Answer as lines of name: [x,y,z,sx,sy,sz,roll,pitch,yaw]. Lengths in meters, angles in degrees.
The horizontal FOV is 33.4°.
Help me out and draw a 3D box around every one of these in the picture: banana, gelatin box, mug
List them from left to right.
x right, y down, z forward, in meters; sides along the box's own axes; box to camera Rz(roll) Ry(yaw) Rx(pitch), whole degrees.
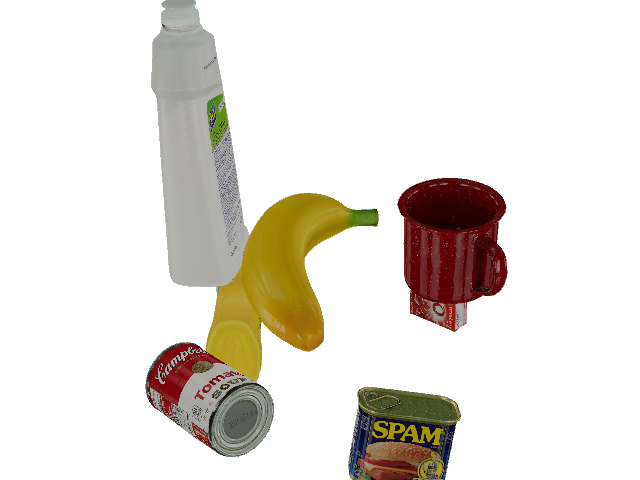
banana: [-0.013,0.008,0.649,0.070,0.037,0.197,3,24,12]
gelatin box: [0.150,0.063,1.357,0.073,0.089,0.030,21,36,38]
mug: [0.122,0.007,0.935,0.093,0.081,0.117,-22,37,-28]

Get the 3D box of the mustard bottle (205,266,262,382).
mustard bottle: [-0.089,0.078,1.167,0.058,0.096,0.191,-1,28,0]

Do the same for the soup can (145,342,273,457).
soup can: [-0.097,0.137,0.925,0.068,0.068,0.102,0,16,-41]

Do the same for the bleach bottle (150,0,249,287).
bleach bottle: [-0.108,-0.088,0.928,0.068,0.251,0.102,1,31,6]

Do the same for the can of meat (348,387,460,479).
can of meat: [0.081,0.200,1.064,0.102,0.084,0.057,8,17,-3]
